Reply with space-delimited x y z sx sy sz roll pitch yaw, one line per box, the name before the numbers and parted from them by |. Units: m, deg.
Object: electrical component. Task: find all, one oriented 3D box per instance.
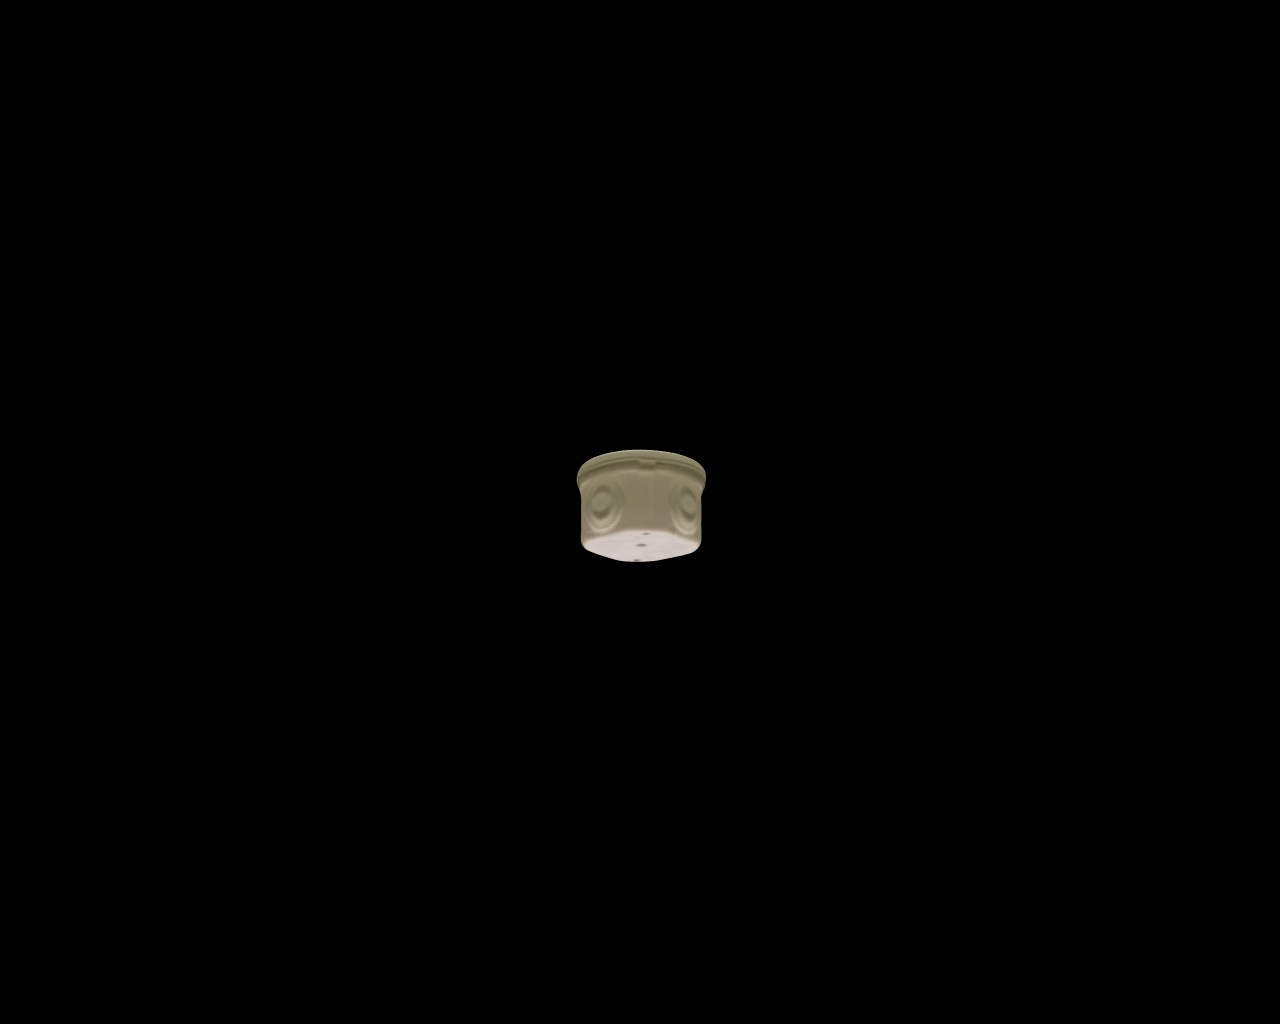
electrical component | 0.001 -0.003 0.650 0.080 0.051 0.080 0 -17 0
